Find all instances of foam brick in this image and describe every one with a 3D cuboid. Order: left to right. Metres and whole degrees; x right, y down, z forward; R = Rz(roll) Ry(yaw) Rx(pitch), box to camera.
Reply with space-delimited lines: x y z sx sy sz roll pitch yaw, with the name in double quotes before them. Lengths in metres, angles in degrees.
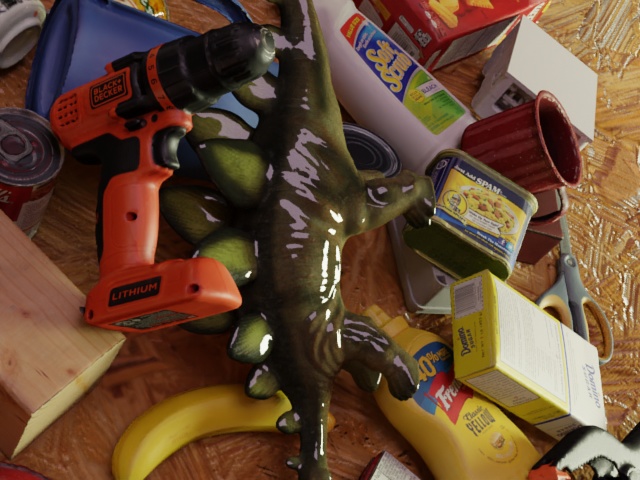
"foam brick" 0.197 -0.025 1.041 0.053 0.051 0.078 13 55 -18

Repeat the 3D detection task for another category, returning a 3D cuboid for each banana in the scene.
"banana" -0.079 0.143 0.802 0.197 0.037 0.069 -16 85 -33

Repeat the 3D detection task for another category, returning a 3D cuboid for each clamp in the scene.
"clamp" 0.253 0.197 0.896 0.209 0.036 0.164 23 57 -34

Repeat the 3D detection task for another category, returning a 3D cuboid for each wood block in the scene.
"wood block" -0.247 0.038 0.746 0.206 0.091 0.090 44 50 5

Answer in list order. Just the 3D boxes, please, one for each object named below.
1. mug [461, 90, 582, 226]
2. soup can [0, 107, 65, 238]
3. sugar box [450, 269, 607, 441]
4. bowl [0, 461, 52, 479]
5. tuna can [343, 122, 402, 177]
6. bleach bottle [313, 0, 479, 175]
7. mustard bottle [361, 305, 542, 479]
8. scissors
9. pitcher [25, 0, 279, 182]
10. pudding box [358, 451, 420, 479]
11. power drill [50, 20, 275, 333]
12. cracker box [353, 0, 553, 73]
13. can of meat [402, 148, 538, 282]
"mug" 0.187 -0.069 0.975 0.093 0.082 0.117 -34 103 -57
"soup can" -0.235 -0.042 0.796 0.068 0.102 0.068 13 55 -20
"sugar box" 0.179 0.105 0.911 0.176 0.048 0.093 36 44 -38
"bowl" -0.209 0.209 0.677 0.162 0.055 0.162 13 54 -19
"tuna can" 0.031 -0.070 0.982 0.086 0.034 0.086 18 37 -14
"bleach bottle" 0.044 -0.164 1.045 0.251 0.068 0.102 46 45 8
"mustard bottle" 0.097 0.134 0.881 0.096 0.058 0.192 -25 73 -46
"scissors" 0.229 0.031 1.044 0.096 0.016 0.202 0 60 -27
"pitcher" -0.109 -0.122 0.880 0.242 0.149 0.145 13 71 -28
"pudding box" 0.072 0.218 0.797 0.113 0.039 0.090 38 15 6
"power drill" -0.100 -0.041 0.712 0.057 0.185 0.187 18 60 -54
"cracker box" 0.132 -0.280 1.160 0.213 0.072 0.164 -28 76 -38
"can of meat" 0.128 -0.016 0.920 0.102 0.058 0.083 31 53 -6
